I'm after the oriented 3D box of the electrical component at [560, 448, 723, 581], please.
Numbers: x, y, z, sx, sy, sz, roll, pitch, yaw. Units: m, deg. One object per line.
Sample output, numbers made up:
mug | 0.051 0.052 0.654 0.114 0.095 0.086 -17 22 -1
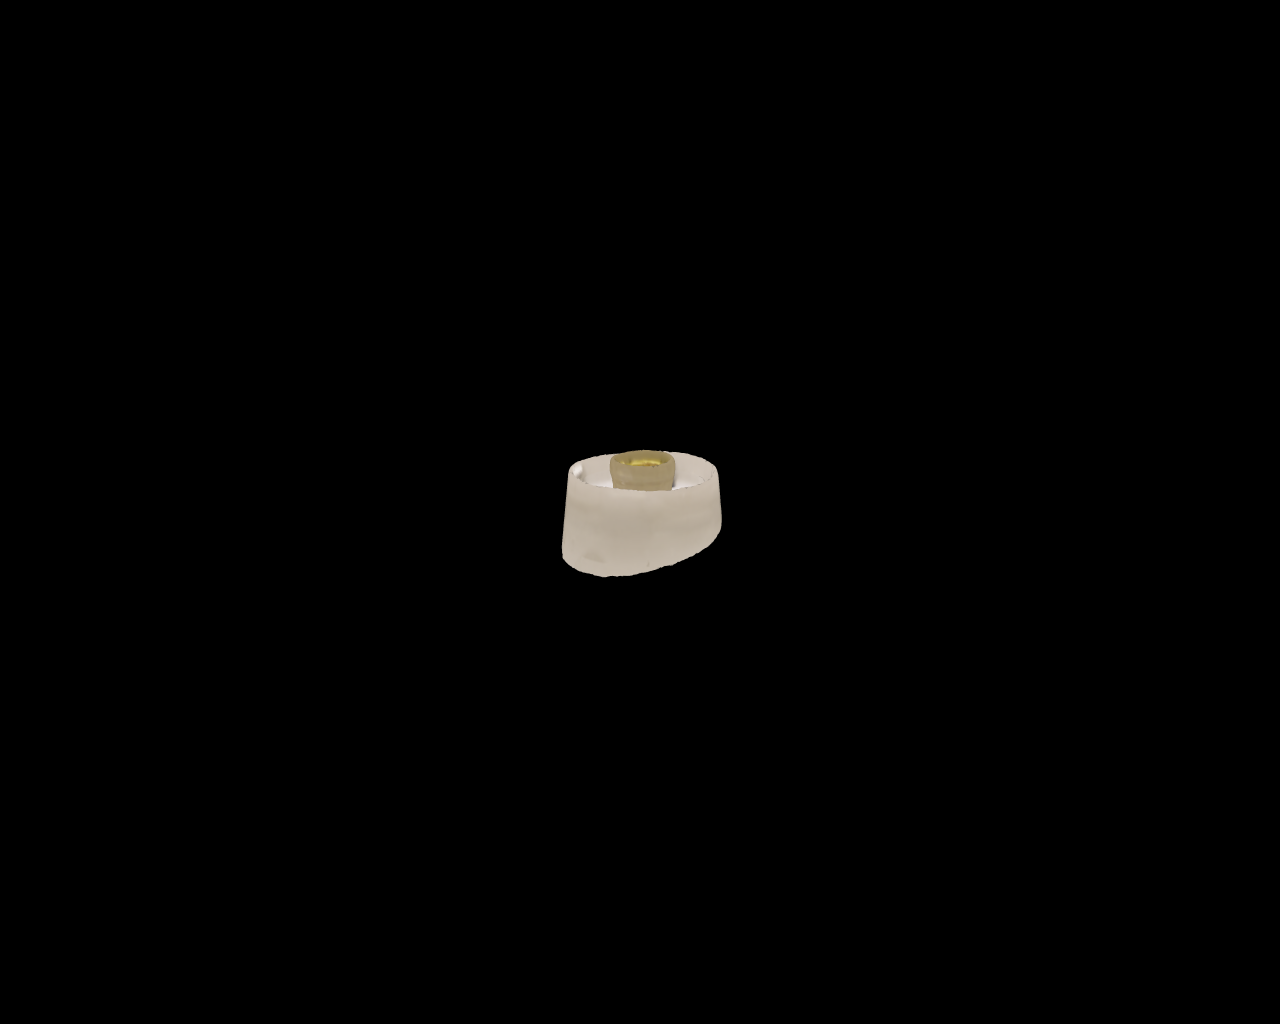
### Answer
electrical component | 0.001 -0.003 0.650 0.099 0.064 0.099 0 18 0
